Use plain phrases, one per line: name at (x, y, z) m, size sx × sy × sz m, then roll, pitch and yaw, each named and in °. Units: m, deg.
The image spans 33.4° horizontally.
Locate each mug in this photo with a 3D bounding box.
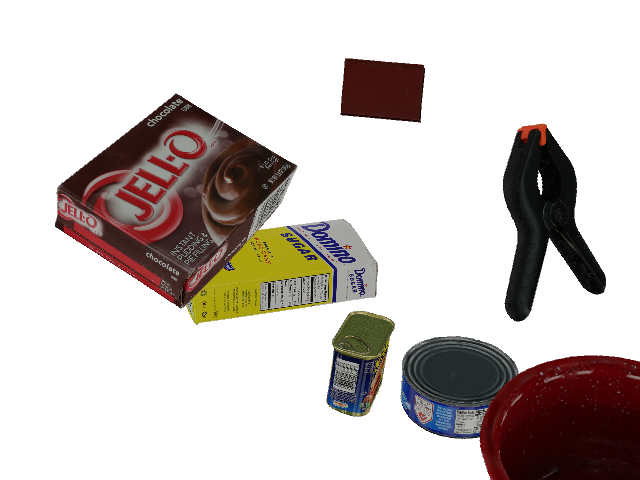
mug at (0.113, 0.103, 0.382) m, size 0.117 × 0.081 × 0.093 m, roll 5°, pitch 37°, yaw 8°

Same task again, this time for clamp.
clamp at (0.193, -0.013, 0.944) m, size 0.120 × 0.171 × 0.039 m, roll -25°, pitch 11°, yaw -39°

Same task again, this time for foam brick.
foam brick at (0.059, -0.143, 1.016) m, size 0.078 × 0.051 × 0.053 m, roll 6°, pitch 14°, yaw 3°

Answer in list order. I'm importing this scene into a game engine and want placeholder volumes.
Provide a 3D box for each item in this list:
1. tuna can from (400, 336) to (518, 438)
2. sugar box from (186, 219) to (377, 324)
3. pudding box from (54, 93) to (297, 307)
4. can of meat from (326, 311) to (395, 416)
tuna can at (0.102, 0.109, 0.793) m, size 0.086 × 0.034 × 0.086 m, roll 1°, pitch 29°, yaw -1°
sugar box at (-0.044, 0.026, 1.000) m, size 0.176 × 0.048 × 0.093 m, roll -10°, pitch 32°, yaw -15°
pudding box at (-0.081, -0.026, 0.609) m, size 0.090 × 0.039 × 0.113 m, roll 32°, pitch 45°, yaw 11°
can of meat at (0.045, 0.143, 1.239) m, size 0.057 × 0.084 × 0.102 m, roll 14°, pitch 25°, yaw 12°
